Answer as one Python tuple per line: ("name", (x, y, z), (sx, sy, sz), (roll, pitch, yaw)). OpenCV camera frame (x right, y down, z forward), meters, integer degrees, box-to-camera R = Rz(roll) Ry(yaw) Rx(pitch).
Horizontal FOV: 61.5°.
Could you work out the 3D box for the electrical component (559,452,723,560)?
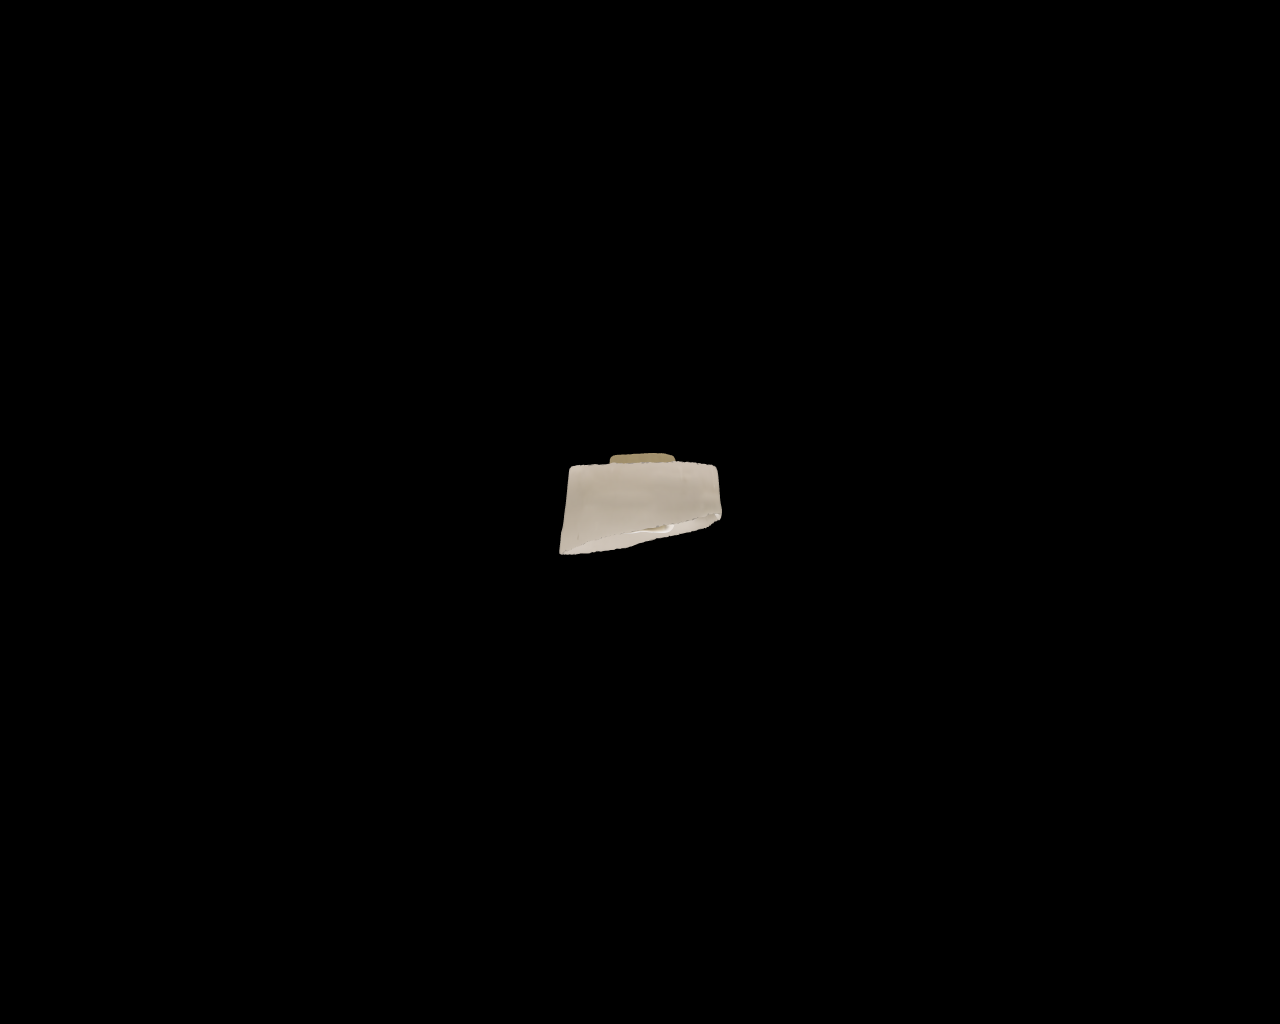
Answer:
("electrical component", (0.001, -0.003, 0.650), (0.099, 0.064, 0.099), (0, -2, 0))
